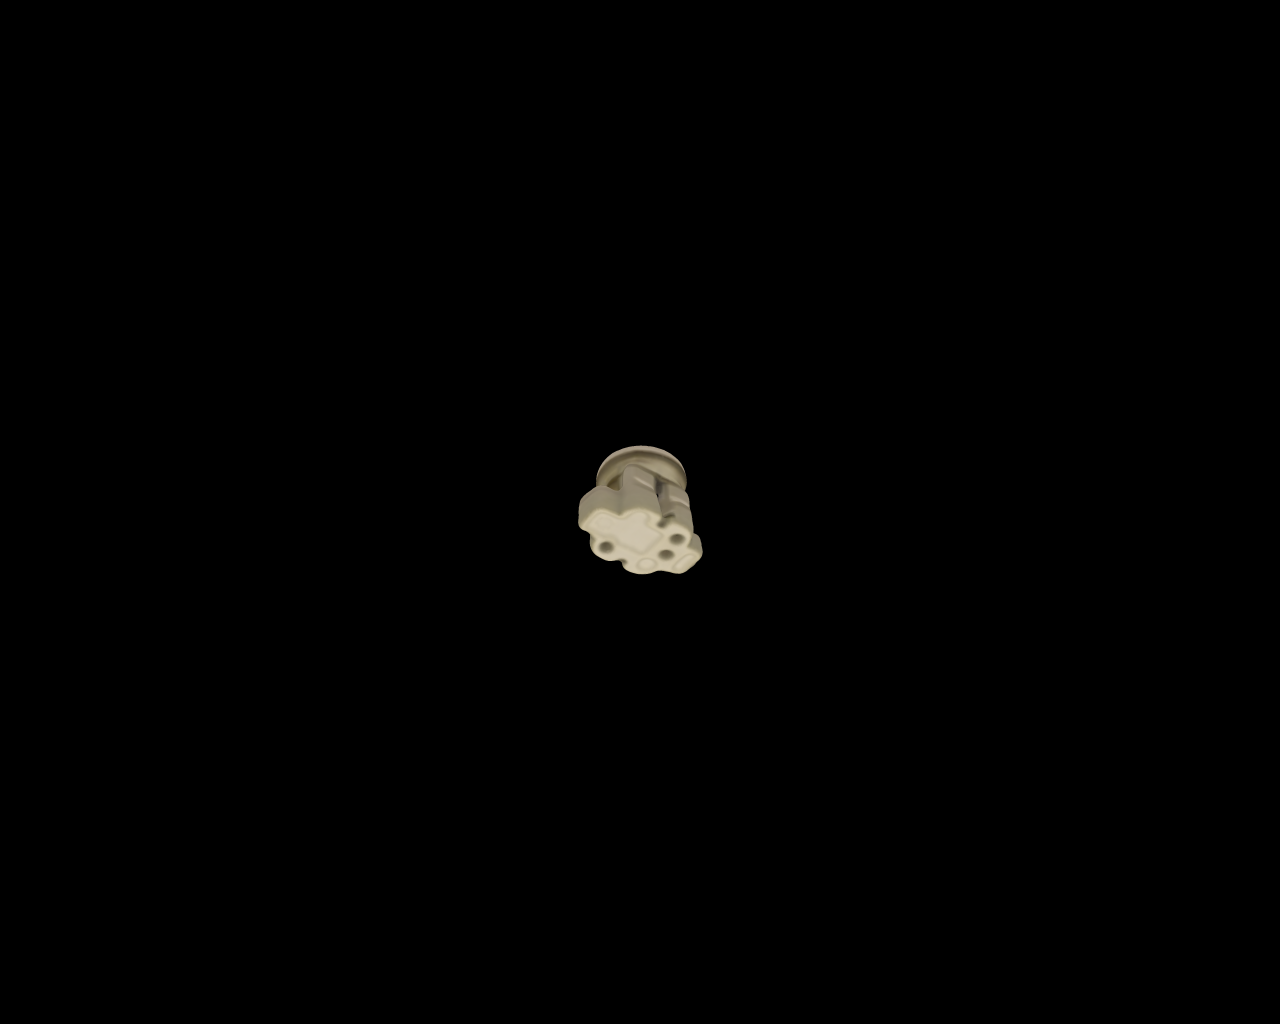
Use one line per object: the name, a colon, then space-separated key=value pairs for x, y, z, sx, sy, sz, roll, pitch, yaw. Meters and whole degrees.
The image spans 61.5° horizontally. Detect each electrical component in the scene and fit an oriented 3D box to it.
electrical component: x=0.001 y=-0.003 z=0.650 sx=0.078 sy=0.057 sz=0.058 roll=26 pitch=-49 yaw=-25
